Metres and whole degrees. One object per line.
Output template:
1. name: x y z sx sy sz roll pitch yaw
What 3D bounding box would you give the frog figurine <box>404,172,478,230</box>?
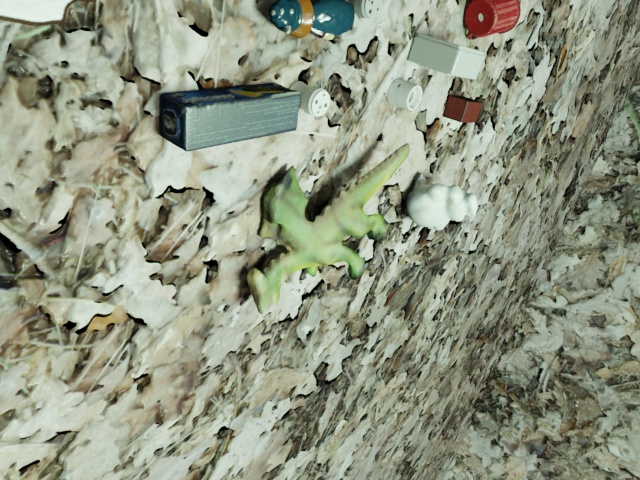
1. frog figurine: 0.284 -0.076 1.207 0.124 0.161 0.134 -37 139 -26

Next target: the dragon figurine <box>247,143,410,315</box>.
1. dragon figurine: 0.003 -0.047 0.934 0.240 0.123 0.411 30 88 -47
